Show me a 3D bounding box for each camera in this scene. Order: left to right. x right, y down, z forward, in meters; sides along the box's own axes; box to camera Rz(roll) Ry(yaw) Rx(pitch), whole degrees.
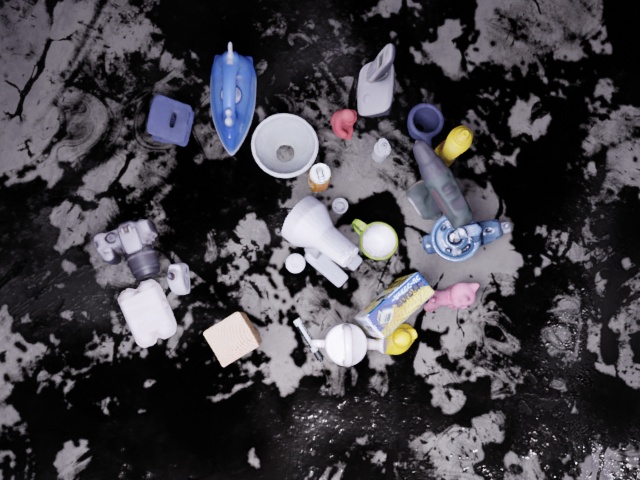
[{"bbox_3d":[-0.455,0.030,1.382,0.143,0.100,0.137,-22,85,-6],"label":"camera"}]

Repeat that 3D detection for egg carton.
[{"bbox_3d":[-0.414,0.176,1.383,0.107,0.069,0.150,-26,85,-7],"label":"egg carton"}]

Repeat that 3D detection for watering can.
[{"bbox_3d":[0.068,0.243,1.345,0.173,0.194,0.101,-20,84,-6],"label":"watering can"}]

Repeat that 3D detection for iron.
[{"bbox_3d":[-0.221,-0.354,1.427,0.118,0.141,0.258,0,83,-4],"label":"iron"}]

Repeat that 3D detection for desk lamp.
[{"bbox_3d":[0.013,0.005,1.362,0.203,0.213,0.118,40,82,2],"label":"desk lamp"}]

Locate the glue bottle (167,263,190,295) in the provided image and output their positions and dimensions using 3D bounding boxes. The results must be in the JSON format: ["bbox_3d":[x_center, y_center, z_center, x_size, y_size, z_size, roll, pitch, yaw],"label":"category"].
[{"bbox_3d":[-0.337,0.088,1.347,0.037,0.173,0.078,-4,83,-4],"label":"glue bottle"}]

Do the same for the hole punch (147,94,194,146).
[{"bbox_3d":[-0.372,-0.300,1.435,0.101,0.091,0.109,11,82,-2],"label":"hole punch"}]

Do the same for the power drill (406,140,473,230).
[{"bbox_3d":[0.278,-0.122,1.399,0.075,0.208,0.229,-34,86,-7],"label":"power drill"}]

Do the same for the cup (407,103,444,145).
[{"bbox_3d":[0.265,-0.282,1.476,0.091,0.095,0.118,-5,83,-4],"label":"cup"}]

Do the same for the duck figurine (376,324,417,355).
[{"bbox_3d":[0.192,0.244,1.409,0.104,0.086,0.077,-20,84,-6],"label":"duck figurine"}]

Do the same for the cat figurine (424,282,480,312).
[{"bbox_3d":[0.327,0.141,1.415,0.128,0.117,0.067,-7,83,-5],"label":"cat figurine"}]

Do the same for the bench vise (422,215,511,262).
[{"bbox_3d":[0.364,-0.027,1.388,0.207,0.219,0.121,-29,85,-7],"label":"bench vise"}]

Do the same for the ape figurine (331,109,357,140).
[{"bbox_3d":[0.066,-0.307,1.466,0.078,0.092,0.076,-43,87,-8],"label":"ape figurine"}]

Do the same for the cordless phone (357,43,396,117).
[{"bbox_3d":[0.150,-0.399,1.437,0.094,0.185,0.148,2,83,-3],"label":"cordless phone"}]

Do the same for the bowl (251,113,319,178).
[{"bbox_3d":[-0.089,-0.231,1.455,0.167,0.074,0.167,1,83,-4],"label":"bowl"}]
